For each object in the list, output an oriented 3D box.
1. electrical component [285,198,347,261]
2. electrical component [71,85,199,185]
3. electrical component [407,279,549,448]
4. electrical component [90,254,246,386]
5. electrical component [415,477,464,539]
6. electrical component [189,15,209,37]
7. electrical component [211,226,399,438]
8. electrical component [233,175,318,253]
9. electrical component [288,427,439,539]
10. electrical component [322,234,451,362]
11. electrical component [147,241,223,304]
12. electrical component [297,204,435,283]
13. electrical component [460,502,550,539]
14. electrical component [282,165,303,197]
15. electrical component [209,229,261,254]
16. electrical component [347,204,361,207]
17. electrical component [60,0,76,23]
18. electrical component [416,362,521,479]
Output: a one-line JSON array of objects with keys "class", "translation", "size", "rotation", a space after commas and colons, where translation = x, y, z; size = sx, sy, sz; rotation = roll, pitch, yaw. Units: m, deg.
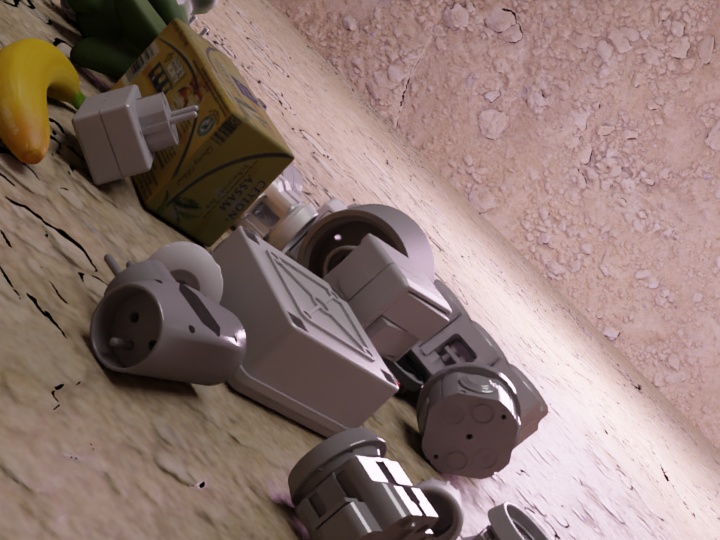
[{"class": "electrical component", "translation": [-0.023, -0.019, 0.956], "size": [0.096, 0.062, 0.061], "rotation": [45, 11, -1]}, {"class": "electrical component", "translation": [-0.146, -0.097, 0.726], "size": [0.065, 0.077, 0.047], "rotation": [-106, 180, -68]}, {"class": "electrical component", "translation": [0.088, 0.083, 0.920], "size": [0.150, 0.062, 0.089], "rotation": [50, -9, 23]}, {"class": "electrical component", "translation": [-0.107, 0.022, 0.557], "size": [0.079, 0.043, 0.077], "rotation": [51, 12, 25]}, {"class": "electrical component", "translation": [0.045, 0.148, 0.662], "size": [0.040, 0.040, 0.046], "rotation": [46, 6, 7]}, {"class": "electrical component", "translation": [-0.182, -0.218, 1.065], "size": [0.083, 0.076, 0.047], "rotation": [48, 11, 14]}, {"class": "electrical component", "translation": [-0.044, 0.041, 0.682], "size": [0.109, 0.056, 0.108], "rotation": [35, 15, -42]}, {"class": "electrical component", "translation": [-0.073, -0.046, 0.893], "size": [0.057, 0.058, 0.078], "rotation": [43, 11, 2]}, {"class": "electrical component", "translation": [-0.001, 0.119, 0.554], "size": [0.057, 0.058, 0.078], "rotation": [54, 15, 28]}, {"class": "electrical component", "translation": [0.022, 0.027, 0.792], "size": [0.061, 0.062, 0.096], "rotation": [54, 13, 31]}, {"class": "electrical component", "translation": [-0.105, 0.004, 0.632], "size": [0.048, 0.048, 0.062], "rotation": [42, 4, -14]}, {"class": "electrical component", "translation": [0.000, 0.000, 0.870], "size": [0.108, 0.108, 0.060], "rotation": [48, 18, 13]}, {"class": "electrical component", "translation": [0.085, 0.178, 0.650], "size": [0.058, 0.057, 0.078], "rotation": [48, 11, 13]}, {"class": "electrical component", "translation": [-0.115, -0.111, 0.980], "size": [0.138, 0.052, 0.074], "rotation": [50, 12, 25]}, {"class": "electrical component", "translation": [-0.072, 0.008, 0.745], "size": [0.078, 0.040, 0.040], "rotation": [56, 4, -30]}, {"class": "electrical component", "translation": [0.015, -0.016, 1.108], "size": [0.095, 0.054, 0.059], "rotation": [38, 13, -32]}, {"class": "electrical component", "translation": [-0.257, -0.250, 0.994], "size": [0.043, 0.043, 0.062], "rotation": [52, 13, 30]}, {"class": "electrical component", "translation": [0.083, 0.115, 0.816], "size": [0.080, 0.080, 0.051], "rotation": [43, 16, -10]}]
